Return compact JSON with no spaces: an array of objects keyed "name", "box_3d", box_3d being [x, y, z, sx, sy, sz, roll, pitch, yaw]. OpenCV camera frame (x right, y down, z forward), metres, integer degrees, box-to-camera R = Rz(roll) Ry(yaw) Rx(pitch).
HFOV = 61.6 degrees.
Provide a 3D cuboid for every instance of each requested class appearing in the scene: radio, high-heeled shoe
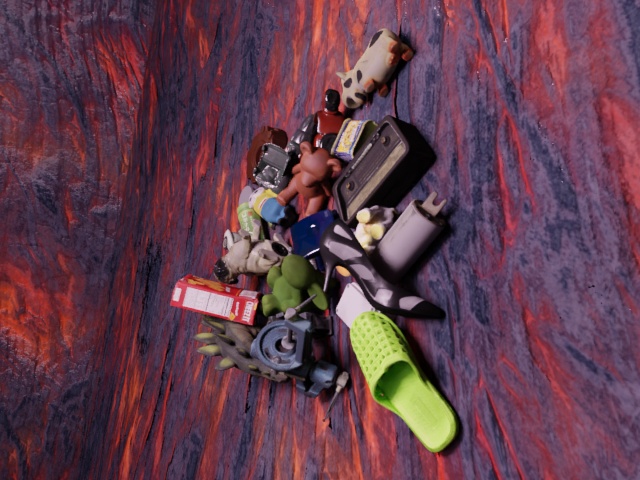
[{"name":"radio","box_3d":[0.121,-0.136,1.113,0.229,0.073,0.131,-50,40,33]},{"name":"high-heeled shoe","box_3d":[0.113,0.052,0.979,0.086,0.249,0.145,71,-146,-75]}]

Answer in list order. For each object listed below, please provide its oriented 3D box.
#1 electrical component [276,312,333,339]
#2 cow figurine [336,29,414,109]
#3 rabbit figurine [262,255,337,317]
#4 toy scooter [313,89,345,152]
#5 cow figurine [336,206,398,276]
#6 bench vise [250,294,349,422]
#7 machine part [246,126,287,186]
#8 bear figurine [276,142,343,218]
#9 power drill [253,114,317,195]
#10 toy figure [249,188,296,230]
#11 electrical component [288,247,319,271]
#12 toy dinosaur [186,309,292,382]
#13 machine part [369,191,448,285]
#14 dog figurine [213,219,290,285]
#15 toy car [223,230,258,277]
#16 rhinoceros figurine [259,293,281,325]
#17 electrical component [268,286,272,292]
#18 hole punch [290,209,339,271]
[{"name":"electrical component","box_3d":[-0.038,0.189,1.194,0.075,0.119,0.048,-27,60,46]},{"name":"cow figurine","box_3d":[0.110,-0.381,1.210,0.195,0.085,0.127,-55,45,33]},{"name":"rabbit figurine","box_3d":[-0.048,0.105,1.192,0.170,0.159,0.121,105,-175,-54]},{"name":"toy scooter","box_3d":[0.018,-0.266,1.309,0.135,0.075,0.183,-173,84,-77]},{"name":"cow figurine","box_3d":[0.094,0.001,1.102,0.068,0.098,0.167,46,130,16]},{"name":"bench vise","box_3d":[-0.041,0.226,1.093,0.224,0.129,0.240,29,140,21]},{"name":"machine part","box_3d":[-0.161,-0.245,1.584,0.179,0.056,0.179,-24,60,51]},{"name":"bear figurine","box_3d":[-0.021,-0.134,1.241,0.132,0.120,0.196,-60,1,-10]},{"name":"power drill","box_3d":[-0.084,-0.213,1.357,0.232,0.086,0.207,-64,-4,20]},{"name":"toy figure","box_3d":[-0.130,-0.081,1.459,0.082,0.089,0.180,-38,41,-17]},{"name":"electrical component","box_3d":[-0.045,0.054,1.318,0.078,0.045,0.102,-51,41,35]},{"name":"toy dinosaur","box_3d":[-0.210,0.253,1.356,0.472,0.198,0.105,20,93,55]},{"name":"machine part","box_3d":[0.157,0.010,1.010,0.243,0.079,0.079,-55,39,28]},{"name":"dog figurine","box_3d":[-0.177,0.067,1.409,0.172,0.121,0.190,42,121,13]},{"name":"toy car","box_3d":[-0.229,0.039,1.567,0.056,0.073,0.202,-62,36,22]},{"name":"rhinoceros figurine","box_3d":[-0.086,0.189,1.316,0.190,0.073,0.112,53,133,47]},{"name":"electrical component","box_3d":[-0.111,0.116,1.414,0.063,0.021,0.094,-11,70,54]},{"name":"hole punch","box_3d":[-0.003,-0.004,1.242,0.116,0.092,0.142,-44,41,34]}]
